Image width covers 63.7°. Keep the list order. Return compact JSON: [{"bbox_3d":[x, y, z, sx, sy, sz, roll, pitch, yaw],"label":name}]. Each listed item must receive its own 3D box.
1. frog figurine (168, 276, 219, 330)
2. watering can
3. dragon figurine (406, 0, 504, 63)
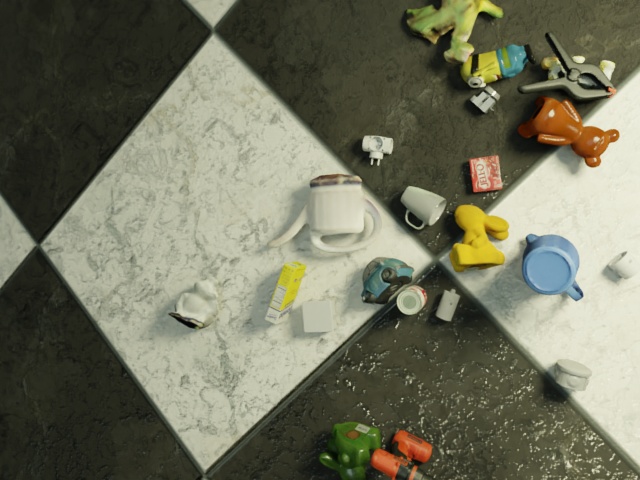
[{"bbox_3d":[-0.374,0.192,1.604,0.137,0.163,0.120,7,-34,27],"label":"frog figurine"},{"bbox_3d":[0.004,-0.074,1.463,0.347,0.225,0.104,-2,-2,19],"label":"watering can"},{"bbox_3d":[0.334,-0.648,1.375,0.240,0.416,0.121,-27,-20,24],"label":"dragon figurine"}]
